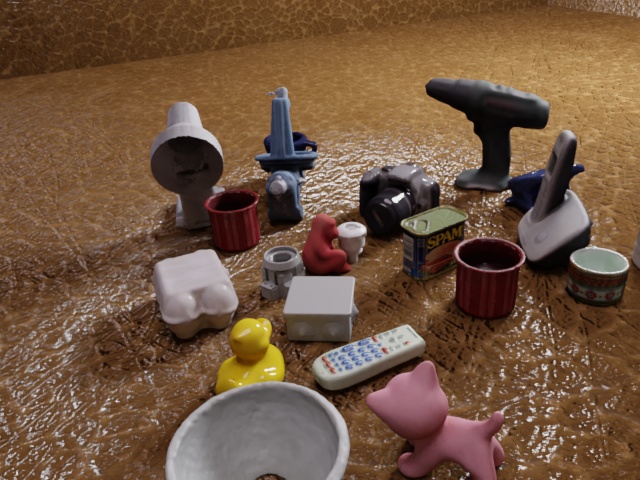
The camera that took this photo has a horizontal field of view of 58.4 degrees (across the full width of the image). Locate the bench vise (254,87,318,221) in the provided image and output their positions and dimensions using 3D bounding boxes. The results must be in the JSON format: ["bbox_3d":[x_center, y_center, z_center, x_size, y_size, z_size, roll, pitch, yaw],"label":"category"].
[{"bbox_3d":[-0.056,-0.158,1.055,0.121,0.220,0.207,-10,30,-11],"label":"bench vise"}]

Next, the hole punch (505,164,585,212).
[{"bbox_3d":[0.400,-0.102,1.027,0.109,0.091,0.100,-14,31,-17],"label":"hole punch"}]

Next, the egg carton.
[{"bbox_3d":[-0.177,0.072,0.811,0.107,0.069,0.150,-15,31,-19],"label":"egg carton"}]

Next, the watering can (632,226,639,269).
[{"bbox_3d":[0.519,-0.051,0.814,0.100,0.194,0.173,15,35,31],"label":"watering can"}]

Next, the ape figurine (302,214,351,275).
[{"bbox_3d":[0.008,0.003,0.888,0.076,0.092,0.077,-4,29,1],"label":"ape figurine"}]

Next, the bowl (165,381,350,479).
[{"bbox_3d":[-0.054,0.215,0.532,0.167,0.075,0.167,-3,29,2],"label":"bowl"}]

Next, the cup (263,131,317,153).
[{"bbox_3d":[-0.057,-0.171,1.208,0.117,0.095,0.092,8,31,21],"label":"cup"}]

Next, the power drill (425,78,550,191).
[{"bbox_3d":[0.314,-0.205,1.102,0.229,0.209,0.076,6,31,17],"label":"power drill"}]

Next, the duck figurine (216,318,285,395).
[{"bbox_3d":[-0.084,0.135,0.668,0.077,0.086,0.105,9,32,22],"label":"duck figurine"}]

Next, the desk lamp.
[{"bbox_3d":[-0.232,-0.128,1.030,0.118,0.214,0.203,-9,29,-9],"label":"desk lamp"}]

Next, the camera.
[{"bbox_3d":[0.122,-0.076,1.007,0.142,0.101,0.137,16,35,32],"label":"camera"}]

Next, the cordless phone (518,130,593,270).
[{"bbox_3d":[0.359,-0.061,0.862,0.094,0.185,0.147,-1,29,7],"label":"cordless phone"}]

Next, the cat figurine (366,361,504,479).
[{"bbox_3d":[0.111,0.171,0.545,0.127,0.118,0.067,8,31,21],"label":"cat figurine"}]
